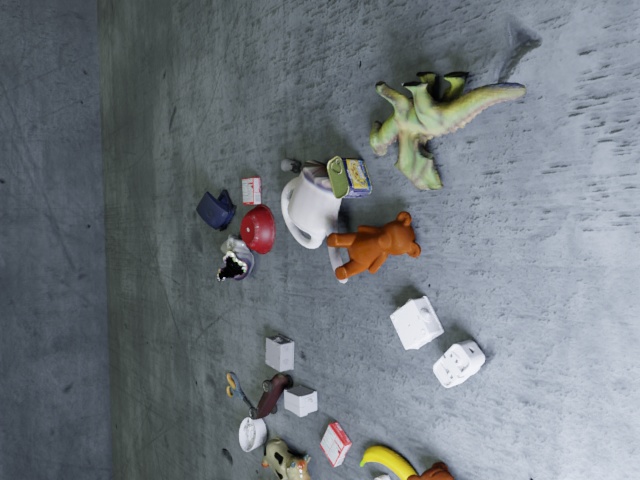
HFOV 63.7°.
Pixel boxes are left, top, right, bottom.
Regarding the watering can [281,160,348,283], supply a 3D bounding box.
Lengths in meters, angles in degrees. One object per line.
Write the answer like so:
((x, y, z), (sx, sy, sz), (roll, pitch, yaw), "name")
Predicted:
((0.004, -0.067, 1.336), (0.353, 0.104, 0.220), (47, 125, 40), "watering can")

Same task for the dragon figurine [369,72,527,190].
((0.235, -0.221, 1.076), (0.414, 0.123, 0.238), (27, 130, 50), "dragon figurine")

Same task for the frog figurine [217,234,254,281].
((-0.275, 0.055, 1.716), (0.163, 0.123, 0.135), (-87, 1, -63), "frog figurine")
